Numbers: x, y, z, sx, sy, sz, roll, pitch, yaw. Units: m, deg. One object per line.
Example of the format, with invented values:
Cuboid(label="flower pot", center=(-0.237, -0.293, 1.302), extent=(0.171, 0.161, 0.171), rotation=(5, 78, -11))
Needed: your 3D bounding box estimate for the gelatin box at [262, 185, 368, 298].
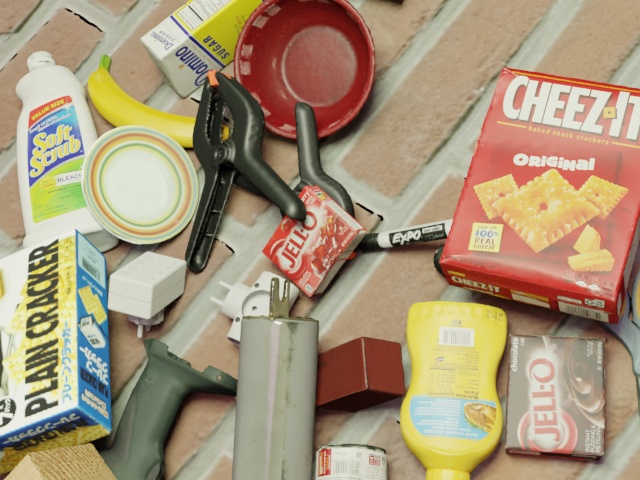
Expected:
Cuboid(label="gelatin box", center=(-0.007, 0.001, 1.074), extent=(0.073, 0.030, 0.089), rotation=(43, 113, 17))

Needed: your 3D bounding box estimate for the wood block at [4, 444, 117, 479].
Cuboid(label="wood block", center=(-0.274, 0.289, 0.969), extent=(0.206, 0.090, 0.090), rotation=(-47, 69, 16))

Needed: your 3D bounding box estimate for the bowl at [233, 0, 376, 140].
Cuboid(label="bowl", center=(-0.010, -0.189, 1.150), extent=(0.162, 0.055, 0.162), rotation=(3, 97, 20))

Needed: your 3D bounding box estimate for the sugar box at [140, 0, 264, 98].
Cuboid(label="sugar box", center=(-0.108, -0.242, 1.188), extent=(0.176, 0.093, 0.048), rotation=(-42, 68, -7))

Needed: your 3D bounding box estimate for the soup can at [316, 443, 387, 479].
Cuboid(label="soup can", center=(0.028, 0.245, 0.987), extent=(0.068, 0.068, 0.102), rotation=(-2, 68, 9))

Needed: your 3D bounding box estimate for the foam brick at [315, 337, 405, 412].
Cuboid(label="foam brick", center=(0.037, 0.129, 1.019), extent=(0.078, 0.051, 0.053), rotation=(-27, 58, 46))

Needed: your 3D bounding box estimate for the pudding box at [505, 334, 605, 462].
Cuboid(label="pudding box", center=(0.221, 0.148, 1.007), extent=(0.090, 0.039, 0.113), rotation=(2, 70, 11))

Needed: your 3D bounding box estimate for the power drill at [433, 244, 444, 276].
Cuboid(label="power drill", center=(0.218, -0.032, 1.068), extent=(0.185, 0.057, 0.187), rotation=(8, 72, 20))

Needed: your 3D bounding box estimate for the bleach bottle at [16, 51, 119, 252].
Cuboid(label="bleach bottle", center=(-0.295, -0.099, 1.180), extent=(0.102, 0.068, 0.251), rotation=(-16, 65, -5))

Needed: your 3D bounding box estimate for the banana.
Cuboid(label="banana", center=(-0.195, -0.145, 1.195), extent=(0.198, 0.037, 0.069), rotation=(33, 77, 20))

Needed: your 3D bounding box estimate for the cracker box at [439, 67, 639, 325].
Cuboid(label="cracker box", center=(0.222, -0.046, 0.998), extent=(0.164, 0.072, 0.213), rotation=(13, 73, 21))

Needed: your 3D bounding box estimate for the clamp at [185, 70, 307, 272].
Cuboid(label="clamp", center=(-0.099, -0.077, 1.117), extent=(0.165, 0.036, 0.210), rotation=(-32, 62, 32))

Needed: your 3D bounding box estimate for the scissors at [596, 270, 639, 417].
Cuboid(label="scissors", center=(0.290, 0.111, 1.022), extent=(0.096, 0.016, 0.201), rotation=(12, 71, 16))

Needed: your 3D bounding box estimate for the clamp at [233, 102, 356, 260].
Cuboid(label="clamp", center=(-0.025, -0.045, 1.118), extent=(0.120, 0.039, 0.171), rotation=(-33, 74, 29))

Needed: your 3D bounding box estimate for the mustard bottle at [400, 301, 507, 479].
Cuboid(label="mustard bottle", center=(0.125, 0.157, 1.010), extent=(0.096, 0.058, 0.191), rotation=(4, 69, 6))

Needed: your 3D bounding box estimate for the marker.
Cuboid(label="marker", center=(0.090, -0.005, 1.077), extent=(0.121, 0.020, 0.020), rotation=(-10, 65, 33))
